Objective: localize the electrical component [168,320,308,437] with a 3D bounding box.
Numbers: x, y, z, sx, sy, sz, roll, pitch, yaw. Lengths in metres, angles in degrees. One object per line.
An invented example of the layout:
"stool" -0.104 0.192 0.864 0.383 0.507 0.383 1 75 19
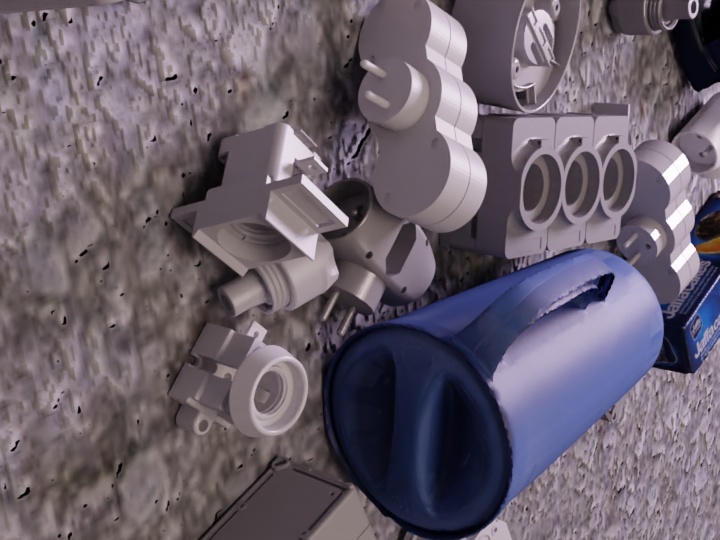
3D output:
"electrical component" -0.061 0.060 0.563 0.048 0.055 0.066 44 66 -45

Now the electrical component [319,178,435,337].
"electrical component" 0.000 0.000 0.628 0.077 0.043 0.079 44 66 -44

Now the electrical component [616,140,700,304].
"electrical component" 0.236 -0.030 0.884 0.074 0.052 0.138 -40 127 -36

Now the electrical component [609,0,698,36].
"electrical component" 0.227 -0.201 0.825 0.043 0.062 0.043 -15 110 -46

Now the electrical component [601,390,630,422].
"electrical component" 0.174 0.086 0.832 0.081 0.064 0.042 -60 137 -20

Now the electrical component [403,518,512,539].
"electrical component" 0.067 0.202 0.748 0.080 0.051 0.080 -15 110 -46

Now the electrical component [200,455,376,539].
"electrical component" -0.044 0.163 0.603 0.096 0.062 0.061 -43 129 -34

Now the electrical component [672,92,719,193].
"electrical component" 0.319 -0.108 0.967 0.077 0.043 0.079 -43 128 -34

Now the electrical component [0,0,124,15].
"electrical component" -0.098 -0.144 0.432 0.109 0.109 0.056 -33 120 -40

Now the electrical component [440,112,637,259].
"electrical component" 0.127 -0.062 0.745 0.150 0.062 0.089 -10 106 -47

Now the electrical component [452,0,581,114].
"electrical component" 0.105 -0.152 0.695 0.099 0.064 0.099 -15 110 -46

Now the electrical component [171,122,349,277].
"electrical component" -0.049 -0.037 0.545 0.042 0.081 0.063 44 44 -45

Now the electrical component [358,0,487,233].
"electrical component" 0.025 -0.094 0.597 0.074 0.052 0.138 19 59 -49

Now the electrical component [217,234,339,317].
"electrical component" -0.046 0.003 0.577 0.062 0.043 0.043 -31 122 -25
